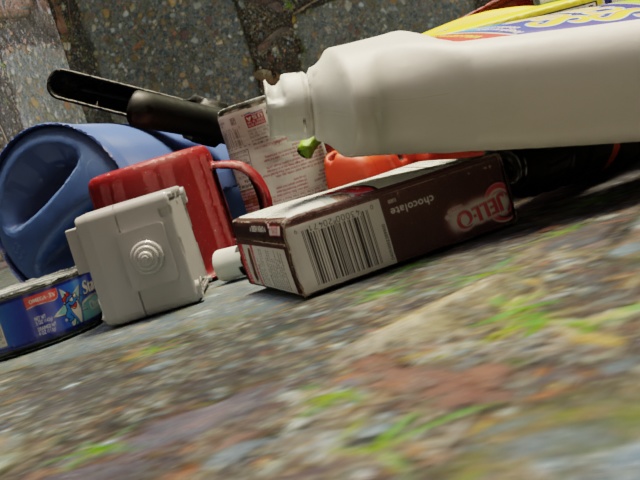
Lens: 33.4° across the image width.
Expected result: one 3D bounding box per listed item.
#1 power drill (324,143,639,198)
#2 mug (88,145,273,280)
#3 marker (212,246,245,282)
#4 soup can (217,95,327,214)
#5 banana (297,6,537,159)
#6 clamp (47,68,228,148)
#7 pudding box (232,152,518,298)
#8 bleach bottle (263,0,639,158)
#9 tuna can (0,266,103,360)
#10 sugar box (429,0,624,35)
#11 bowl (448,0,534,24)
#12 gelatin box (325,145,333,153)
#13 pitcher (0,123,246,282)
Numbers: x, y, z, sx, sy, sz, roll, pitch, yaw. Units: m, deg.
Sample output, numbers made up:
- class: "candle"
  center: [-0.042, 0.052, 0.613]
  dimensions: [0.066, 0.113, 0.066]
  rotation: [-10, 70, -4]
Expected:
- class: "power drill"
  center: [0.096, -0.050, 0.633]
  dimensions: [0.188, 0.057, 0.184]
  rotation: [-10, 9, 41]
- class: "mug"
  center: [-0.088, -0.015, 0.683]
  dimensions: [0.117, 0.081, 0.093]
  rotation: [-16, 5, 12]
- class: "marker"
  center: [-0.004, 0.001, 0.599]
  dimensions: [0.121, 0.020, 0.020]
  rotation: [-15, 6, 21]
- class: "soup can"
  center: [-0.026, -0.051, 0.752]
  dimensions: [0.068, 0.102, 0.068]
  rotation: [-17, 5, 1]
- class: "banana"
  center: [0.074, -0.112, 0.715]
  dimensions: [0.198, 0.037, 0.069]
  rotation: [-26, 40, 13]
- class: "clamp"
  center: [-0.100, -0.096, 0.832]
  dimensions: [0.209, 0.036, 0.165]
  rotation: [9, 10, -43]
- class: "pudding box"
  center: [0.024, -0.009, 0.513]
  dimensions: [0.113, 0.039, 0.090]
  rotation: [-17, 6, -18]
- class: "bleach bottle"
  center: [0.101, -0.072, 0.481]
  dimensions: [0.250, 0.068, 0.102]
  rotation: [-7, 18, -3]
- class: "tuna can"
  center: [-0.169, 0.043, 0.609]
  dimensions: [0.086, 0.034, 0.086]
  rotation: [-17, 5, 1]
- class: "sugar box"
  center: [0.124, -0.110, 0.605]
  dimensions: [0.176, 0.048, 0.093]
  rotation: [-14, 7, 22]
- class: "bowl"
  center: [0.104, -0.135, 0.817]
  dimensions: [0.162, 0.055, 0.162]
  rotation: [-28, 5, 2]
- class: "gelatin box"
  center: [0.025, -0.055, 0.794]
  dimensions: [0.089, 0.073, 0.030]
  rotation: [-14, 7, 24]
- class: "pitcher"
  center: [-0.136, -0.038, 0.878]
  dimensions: [0.145, 0.149, 0.242]
  rotation: [-62, -17, 20]
